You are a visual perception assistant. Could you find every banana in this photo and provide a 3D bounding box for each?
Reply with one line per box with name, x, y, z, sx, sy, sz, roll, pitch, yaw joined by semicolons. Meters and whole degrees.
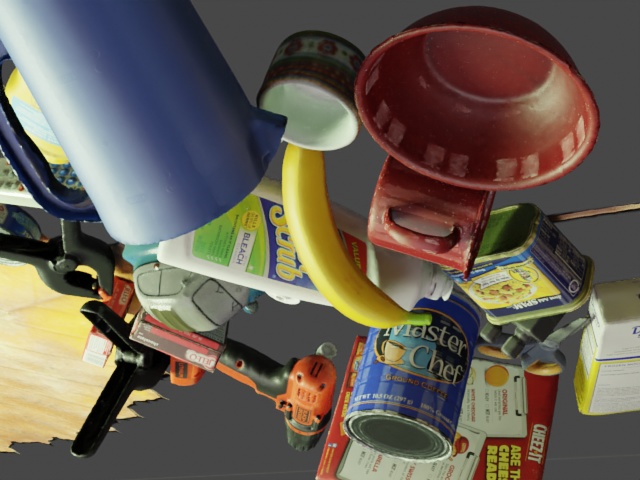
banana;0.014;0.000;0.861;0.069;0.037;0.198;-32;104;3

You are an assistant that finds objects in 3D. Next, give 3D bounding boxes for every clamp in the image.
clamp;-0.199;0.115;1.130;0.036;0.209;0.165;12;111;18
clamp;-0.254;0.007;1.076;0.120;0.039;0.171;-26;144;21

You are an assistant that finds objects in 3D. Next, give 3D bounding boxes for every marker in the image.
marker;-0.011;0.143;1.197;0.020;0.020;0.121;24;149;-10

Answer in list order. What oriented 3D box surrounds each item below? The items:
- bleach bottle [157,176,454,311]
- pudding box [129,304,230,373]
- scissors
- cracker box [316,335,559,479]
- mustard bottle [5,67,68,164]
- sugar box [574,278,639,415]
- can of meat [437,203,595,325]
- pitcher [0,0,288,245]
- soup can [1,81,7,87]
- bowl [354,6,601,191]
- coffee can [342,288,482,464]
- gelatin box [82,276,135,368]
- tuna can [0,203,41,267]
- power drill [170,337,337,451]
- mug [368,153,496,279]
bleach bottle;-0.006;0.001;0.912;0.250;0.102;0.068;14;-172;-7
pudding box;-0.139;0.082;1.084;0.090;0.113;0.039;25;109;-9
scissors;0.189;0.089;0.970;0.096;0.016;0.201;13;161;13
cracker box;0.121;0.200;1.078;0.214;0.164;0.072;9;151;15
mustard bottle;-0.200;-0.114;0.847;0.096;0.058;0.192;19;149;-11
sugar box;0.275;0.093;0.922;0.093;0.048;0.176;-7;144;2
can of meat;0.158;0.019;0.876;0.102;0.057;0.083;-16;133;42
pitcher;-0.146;-0.122;0.695;0.145;0.149;0.242;16;141;51
soup can;-0.316;-0.101;0.922;0.102;0.068;0.068;-18;134;43
bowl;0.107;-0.102;0.708;0.162;0.055;0.162;13;149;8
coffee can;0.088;0.122;0.994;0.103;0.140;0.103;13;149;8
gelatin box;-0.233;0.092;1.180;0.030;0.073;0.089;22;149;-7
tuna can;-0.335;-0.009;1.110;0.086;0.033;0.086;13;149;8
power drill;-0.074;0.162;1.200;0.188;0.057;0.184;20;144;7
mug;0.082;-0.021;0.801;0.081;0.117;0.093;17;120;12
